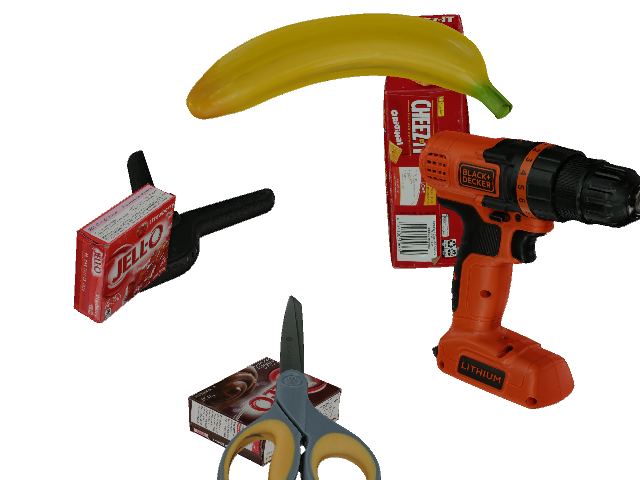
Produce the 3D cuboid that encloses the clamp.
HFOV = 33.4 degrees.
[{"bbox_3d":[-0.162,-0.018,1.058,0.165,0.036,0.209,21,40,17],"label":"clamp"}]

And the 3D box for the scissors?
[{"bbox_3d":[0.000,0.095,0.625,0.096,0.016,0.201,12,32,10],"label":"scissors"}]

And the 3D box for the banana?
[{"bbox_3d":[0.017,-0.106,0.639,0.197,0.069,0.037,-3,-38,-11],"label":"banana"}]

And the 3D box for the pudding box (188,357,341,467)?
[{"bbox_3d":[-0.049,0.151,0.958,0.090,0.039,0.113,17,26,33],"label":"pudding box"}]

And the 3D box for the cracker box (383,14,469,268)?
[{"bbox_3d":[0.099,-0.096,0.962,0.072,0.164,0.213,-1,27,8],"label":"cracker box"}]

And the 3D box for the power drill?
[{"bbox_3d":[0.147,0.020,0.763,0.057,0.188,0.185,-13,21,-37],"label":"power drill"}]

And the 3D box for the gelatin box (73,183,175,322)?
[{"bbox_3d":[-0.147,0.009,0.802,0.030,0.073,0.089,25,36,16],"label":"gelatin box"}]
